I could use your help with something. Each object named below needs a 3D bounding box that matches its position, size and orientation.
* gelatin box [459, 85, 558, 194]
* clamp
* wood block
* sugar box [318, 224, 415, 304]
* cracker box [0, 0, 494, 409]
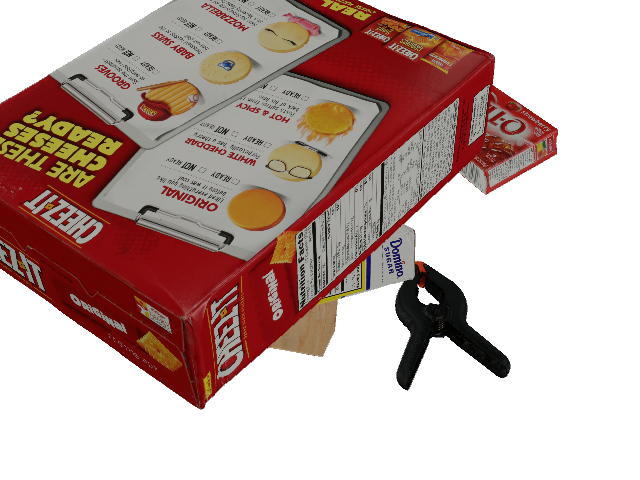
[{"bbox_3d":[0.134,-0.085,0.857,0.073,0.030,0.089,-29,46,-16],"label":"gelatin box"},{"bbox_3d":[0.137,0.091,1.158,0.120,0.171,0.039,4,-44,-6],"label":"clamp"},{"bbox_3d":[-0.022,0.044,1.487,0.090,0.206,0.090,9,22,9],"label":"wood block"},{"bbox_3d":[-0.029,0.014,0.750,0.175,0.048,0.093,-16,26,-30],"label":"sugar box"},{"bbox_3d":[-0.044,-0.042,0.512,0.164,0.072,0.213,29,53,28],"label":"cracker box"}]
